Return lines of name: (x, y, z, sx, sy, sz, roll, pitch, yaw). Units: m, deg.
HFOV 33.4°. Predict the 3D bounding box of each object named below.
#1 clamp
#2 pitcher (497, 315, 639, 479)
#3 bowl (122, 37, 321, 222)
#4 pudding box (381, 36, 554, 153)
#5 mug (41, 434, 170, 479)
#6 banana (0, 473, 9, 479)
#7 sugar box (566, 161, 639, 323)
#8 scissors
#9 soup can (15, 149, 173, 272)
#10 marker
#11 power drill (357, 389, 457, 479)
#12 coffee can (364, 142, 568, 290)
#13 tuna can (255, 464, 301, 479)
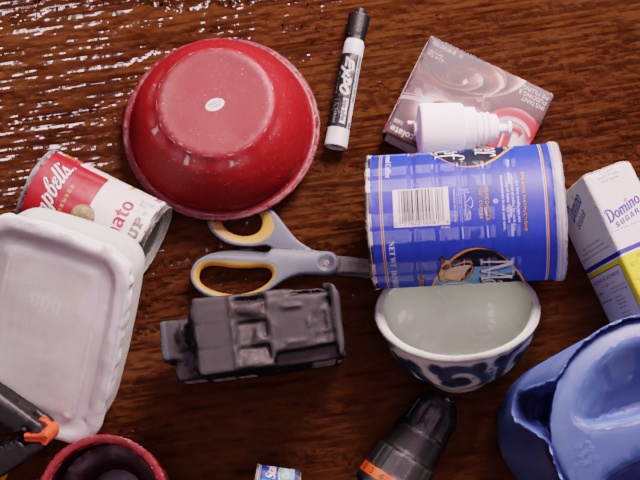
clamp: (-0.297, 0.127, 0.774, 0.210, 0.036, 0.164, -6, 97, 6)
pitcher: (0.203, 0.130, 0.718, 0.145, 0.243, 0.149, -36, 82, -7)
bowl: (-0.080, -0.099, 0.844, 0.162, 0.055, 0.162, 0, 74, 1)
pudding box: (0.118, -0.098, 0.862, 0.113, 0.039, 0.090, 26, 82, 5)
mug: (-0.154, 0.202, 0.784, 0.093, 0.081, 0.117, 4, 79, 0)
banana: (-0.325, 0.127, 0.818, 0.069, 0.037, 0.198, -42, 83, -4)
sugar box: (0.242, 0.033, 0.813, 0.048, 0.093, 0.176, -20, 81, -5)
scissors: (-0.006, 0.001, 0.855, 0.201, 0.016, 0.096, -9, 80, -3)
soup can: (-0.175, -0.019, 0.831, 0.102, 0.068, 0.068, 26, 81, 3)
marker: (0.023, -0.134, 0.878, 0.020, 0.020, 0.121, 10, 80, 1)
power drill: (0.103, 0.230, 0.796, 0.188, 0.057, 0.184, 32, 85, 8)
coffee can: (0.107, -0.017, 0.793, 0.140, 0.102, 0.103, -4, 80, 7)
tuna can: (-0.035, 0.209, 0.782, 0.033, 0.086, 0.086, 8, 80, -1)
